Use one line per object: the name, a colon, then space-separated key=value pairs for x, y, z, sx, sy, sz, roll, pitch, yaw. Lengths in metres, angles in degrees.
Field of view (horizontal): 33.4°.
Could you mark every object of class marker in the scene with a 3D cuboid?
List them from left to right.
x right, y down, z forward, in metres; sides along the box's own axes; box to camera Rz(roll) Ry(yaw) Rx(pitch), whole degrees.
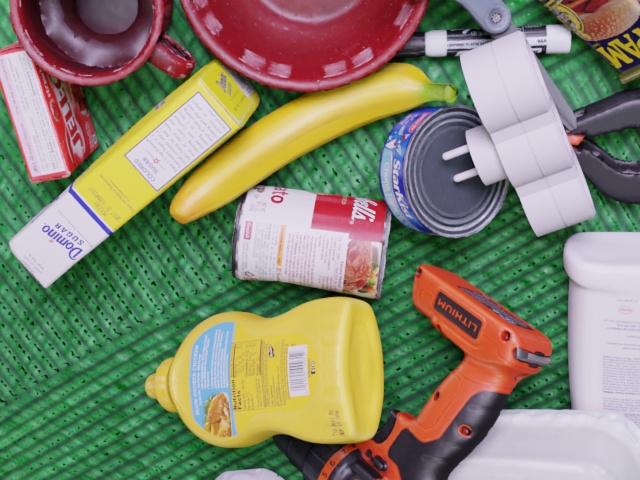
marker: x=0.101 y=-0.129 z=0.694 sx=0.121 sy=0.020 sz=0.020 roll=-1 pitch=110 yaw=6

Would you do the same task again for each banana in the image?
banana: x=-0.010 y=-0.071 z=0.696 sx=0.198 sy=0.069 sz=0.037 roll=-26 pitch=109 yaw=6

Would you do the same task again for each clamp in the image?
clamp: x=0.241 y=-0.064 z=0.694 sx=0.171 sy=0.039 sz=0.120 roll=18 pitch=111 yaw=-1

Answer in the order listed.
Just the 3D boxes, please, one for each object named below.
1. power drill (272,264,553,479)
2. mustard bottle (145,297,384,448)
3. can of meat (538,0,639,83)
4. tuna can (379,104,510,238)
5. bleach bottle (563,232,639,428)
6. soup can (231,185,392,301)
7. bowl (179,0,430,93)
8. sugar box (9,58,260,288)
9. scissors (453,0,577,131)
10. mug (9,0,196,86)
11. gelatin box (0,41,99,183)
power drill: x=0.060 y=0.115 z=0.741 sx=0.185 sy=0.057 sz=0.188 roll=35 pitch=103 yaw=38
mustard bottle: x=-0.049 y=0.097 z=0.752 sx=0.192 sy=0.058 sz=0.096 roll=-10 pitch=78 yaw=34
can of meat: x=0.184 y=-0.148 z=0.635 sx=0.084 sy=0.102 sz=0.057 roll=40 pitch=80 yaw=-7
tuna can: x=0.081 y=-0.045 z=0.697 sx=0.086 sy=0.034 sz=0.086 roll=-3 pitch=97 yaw=-30
bleach bottle: x=0.218 y=0.121 z=0.755 sx=0.102 sy=0.068 sz=0.251 roll=2 pitch=113 yaw=8
soup can: x=-0.005 y=0.001 z=0.728 sx=0.102 sy=0.068 sz=0.068 roll=8 pitch=111 yaw=3
bowl: x=-0.008 y=-0.177 z=0.667 sx=0.162 sy=0.055 sz=0.162 roll=2 pitch=111 yaw=5
sugar box: x=-0.122 y=-0.048 z=0.707 sx=0.176 sy=0.093 sz=0.048 roll=-35 pitch=103 yaw=16
scissors: x=0.110 y=-0.155 z=0.641 sx=0.201 sy=0.016 sz=0.096 roll=30 pitch=101 yaw=-24
mug: x=-0.128 y=-0.142 z=0.674 sx=0.117 sy=0.081 sz=0.093 roll=33 pitch=104 yaw=-7
gelatin box: x=-0.179 y=-0.090 z=0.707 sx=0.030 sy=0.073 sz=0.089 roll=-11 pitch=109 yaw=8
